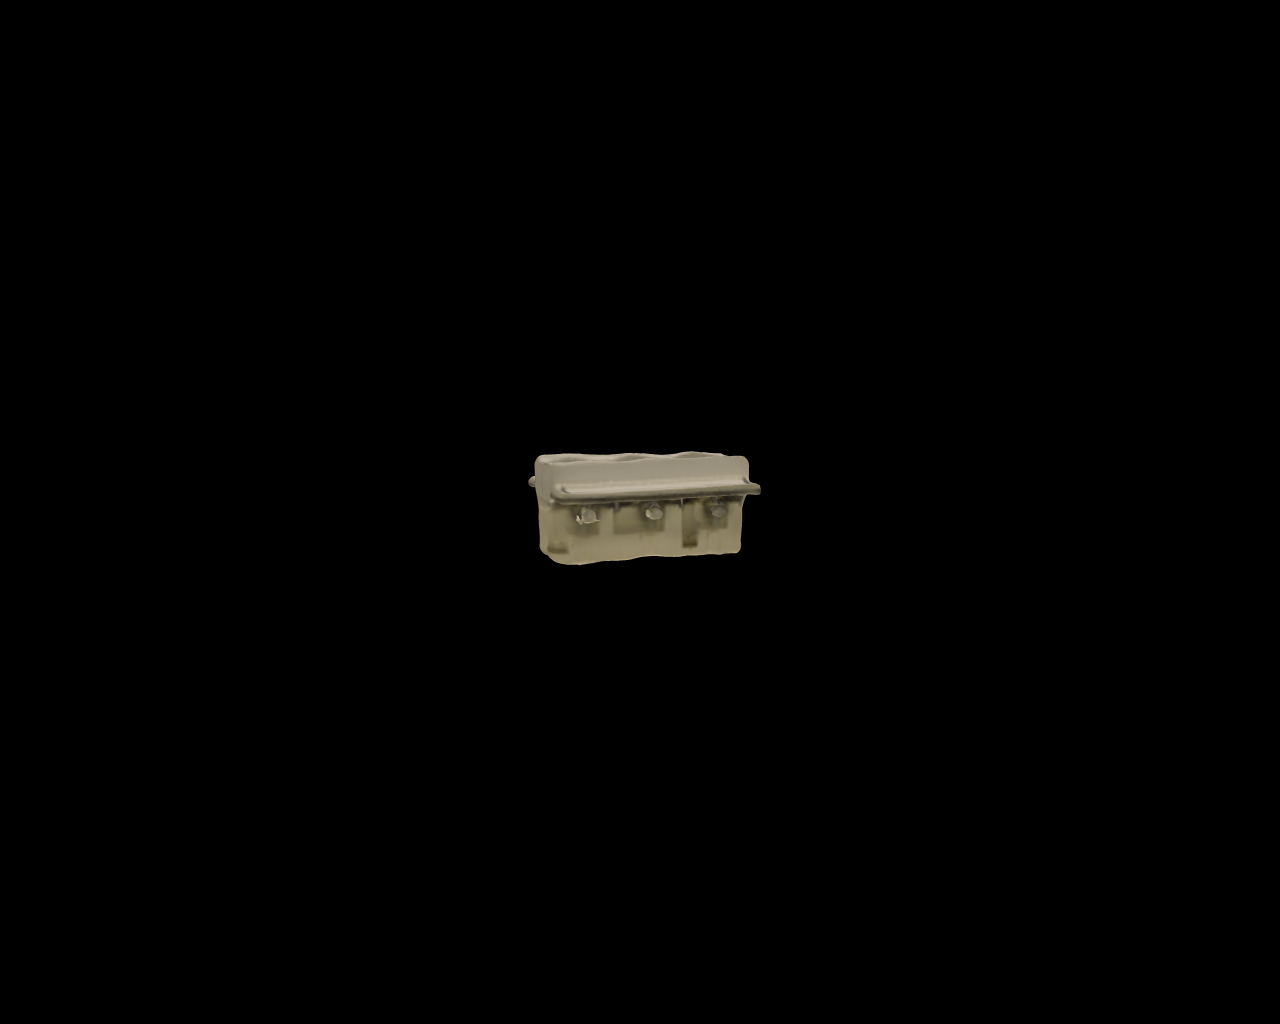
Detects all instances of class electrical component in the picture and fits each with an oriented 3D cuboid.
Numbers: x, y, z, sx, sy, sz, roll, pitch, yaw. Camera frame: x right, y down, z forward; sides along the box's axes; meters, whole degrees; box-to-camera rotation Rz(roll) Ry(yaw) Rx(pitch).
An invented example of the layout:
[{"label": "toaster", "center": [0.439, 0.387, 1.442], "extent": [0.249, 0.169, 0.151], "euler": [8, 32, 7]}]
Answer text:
[{"label": "electrical component", "center": [0.001, -0.003, 0.650], "extent": [0.121, 0.063, 0.079], "euler": [-2, 8, -18]}]
